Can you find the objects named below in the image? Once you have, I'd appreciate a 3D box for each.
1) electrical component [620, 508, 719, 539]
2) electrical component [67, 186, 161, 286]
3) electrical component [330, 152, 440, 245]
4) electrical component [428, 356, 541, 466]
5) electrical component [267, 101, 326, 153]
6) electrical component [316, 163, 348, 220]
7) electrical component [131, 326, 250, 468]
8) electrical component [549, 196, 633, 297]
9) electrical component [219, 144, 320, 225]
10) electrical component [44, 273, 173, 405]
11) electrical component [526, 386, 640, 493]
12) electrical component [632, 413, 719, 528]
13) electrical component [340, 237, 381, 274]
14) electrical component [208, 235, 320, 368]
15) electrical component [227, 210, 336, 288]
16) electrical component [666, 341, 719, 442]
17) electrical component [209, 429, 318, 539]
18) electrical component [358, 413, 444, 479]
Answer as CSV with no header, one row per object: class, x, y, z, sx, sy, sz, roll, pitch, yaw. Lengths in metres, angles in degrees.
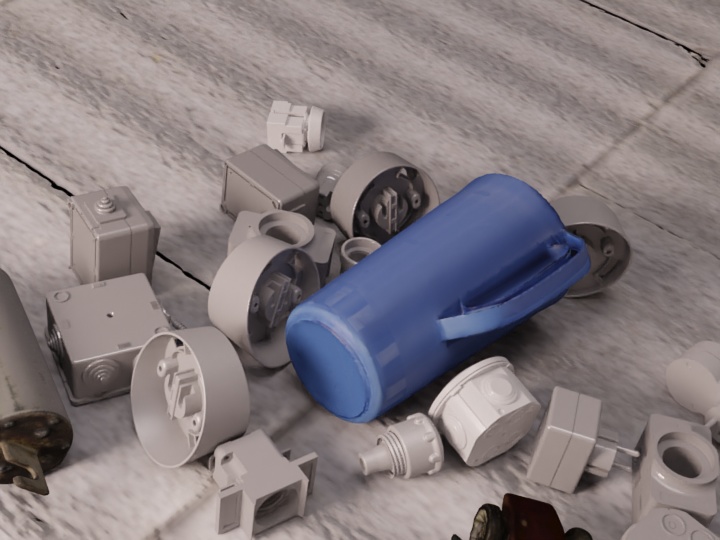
electrical component,0.221,0.216,0.771,0.080,0.051,0.080,6,41,-5
electrical component,-0.209,-0.026,0.918,0.061,0.096,0.061,-16,47,-30
electrical component,0.024,-0.058,1.009,0.099,0.099,0.064,-18,42,-29
electrical component,0.098,0.111,0.843,0.080,0.080,0.051,-20,55,-30
electrical component,-0.066,-0.149,1.129,0.055,0.048,0.066,5,40,4
electrical component,-0.030,-0.077,1.059,0.040,0.040,0.046,21,48,11
electrical component,-0.127,0.092,0.805,0.064,0.099,0.099,-13,46,-33
electrical component,0.200,-0.019,0.998,0.099,0.099,0.064,8,35,-3
electrical component,-0.079,-0.067,1.020,0.096,0.061,0.061,37,47,27
electrical component,-0.201,0.052,0.867,0.100,0.048,0.099,-13,46,-25
electrical component,0.178,0.138,0.839,0.077,0.065,0.047,17,41,6
electrical component,0.244,0.161,0.835,0.050,0.055,0.089,14,41,3
electrical component,0.000,0.000,0.972,0.040,0.046,0.040,6,41,-5
electrical component,-0.077,0.023,0.894,0.064,0.099,0.099,28,44,28
electrical component,-0.071,-0.016,0.967,0.089,0.055,0.050,12,41,1
electrical component,0.314,0.122,0.896,0.074,0.052,0.138,-28,54,-36
electrical component,-0.075,0.154,0.785,0.081,0.042,0.064,-18,45,-31
electrical component,0.030,0.139,0.823,0.062,0.048,0.048,-16,47,-18
